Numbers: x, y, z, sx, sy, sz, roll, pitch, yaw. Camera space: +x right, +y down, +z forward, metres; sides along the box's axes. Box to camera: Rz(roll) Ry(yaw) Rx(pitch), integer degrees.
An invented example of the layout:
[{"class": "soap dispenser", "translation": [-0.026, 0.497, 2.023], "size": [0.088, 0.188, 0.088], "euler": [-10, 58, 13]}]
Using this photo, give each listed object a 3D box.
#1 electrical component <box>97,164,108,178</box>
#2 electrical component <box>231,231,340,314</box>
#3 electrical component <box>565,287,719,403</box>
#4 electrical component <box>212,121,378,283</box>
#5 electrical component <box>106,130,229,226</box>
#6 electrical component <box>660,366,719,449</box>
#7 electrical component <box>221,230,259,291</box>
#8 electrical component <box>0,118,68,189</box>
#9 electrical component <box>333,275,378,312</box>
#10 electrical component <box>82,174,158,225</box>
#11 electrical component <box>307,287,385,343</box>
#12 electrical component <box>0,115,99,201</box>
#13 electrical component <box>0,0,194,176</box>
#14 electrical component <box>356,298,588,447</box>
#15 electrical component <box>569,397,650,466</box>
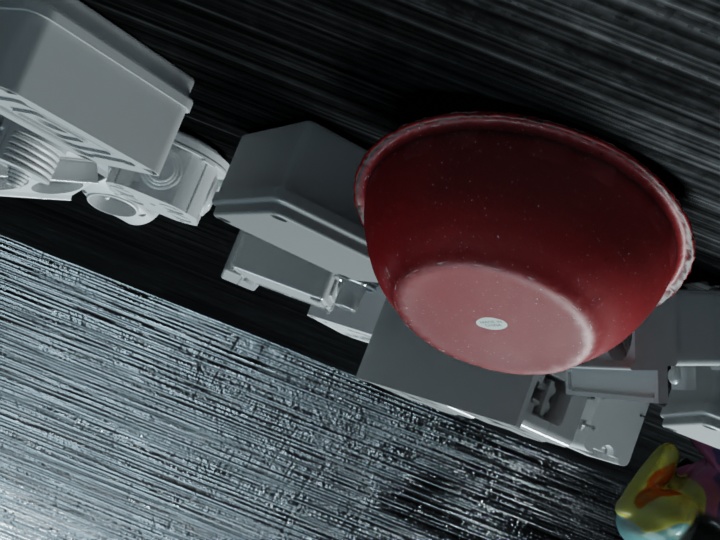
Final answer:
[{"class": "electrical component", "translation": [-0.186, -0.087, 0.803], "size": [0.046, 0.040, 0.040], "euler": [31, 169, -23]}, {"class": "electrical component", "translation": [-0.047, -0.008, 0.876], "size": [0.096, 0.061, 0.061], "euler": [20, 171, 9]}, {"class": "electrical component", "translation": [0.157, 0.034, 0.620], "size": [0.063, 0.078, 0.121], "euler": [1, 176, -12]}, {"class": "electrical component", "translation": [-0.017, -0.037, 0.633], "size": [0.109, 0.056, 0.109], "euler": [26, 171, -25]}, {"class": "electrical component", "translation": [-0.136, -0.068, 0.752], "size": [0.080, 0.051, 0.080], "euler": [21, 172, 3]}, {"class": "electrical component", "translation": [0.284, 0.102, 0.760], "size": [0.109, 0.056, 0.108], "euler": [21, 171, 3]}, {"class": "electrical component", "translation": [-0.094, -0.003, 1.070], "size": [0.076, 0.047, 0.083], "euler": [23, 172, -7]}, {"class": "electrical component", "translation": [-0.204, -0.090, 0.684], "size": [0.043, 0.081, 0.043], "euler": [21, 172, 3]}, {"class": "electrical component", "translation": [0.000, 0.000, 0.805], "size": [0.048, 0.062, 0.048], "euler": [21, 172, 3]}, {"class": "electrical component", "translation": [-0.178, -0.070, 0.864], "size": [0.079, 0.044, 0.077], "euler": [5, 159, 21]}, {"class": "electrical component", "translation": [0.018, 0.038, 1.018], "size": [0.113, 0.057, 0.078], "euler": [15, 169, 38]}, {"class": "electrical component", "translation": [-0.247, -0.087, 0.735], "size": [0.121, 0.063, 0.079], "euler": [1, 166, -43]}, {"class": "electrical component", "translation": [-0.154, -0.101, 0.573], "size": [0.078, 0.057, 0.113], "euler": [14, 170, 40]}, {"class": "electrical component", "translation": [0.088, 0.053, 0.769], "size": [0.060, 0.105, 0.186], "euler": [27, 170, -32]}, {"class": "electrical component", "translation": [0.203, 0.110, 0.900], "size": [0.050, 0.089, 0.056], "euler": [25, 171, -23]}]
